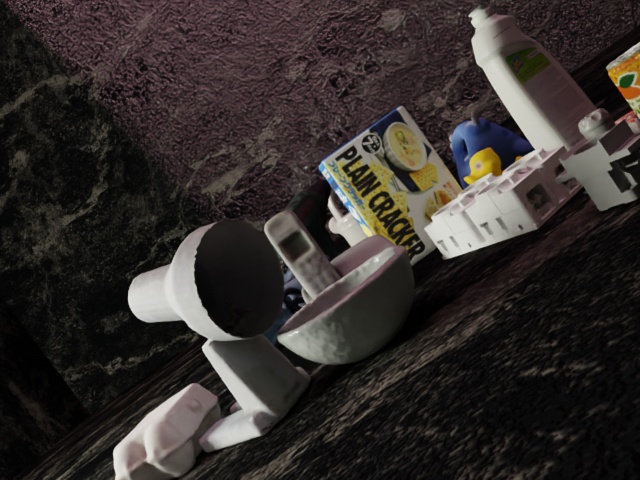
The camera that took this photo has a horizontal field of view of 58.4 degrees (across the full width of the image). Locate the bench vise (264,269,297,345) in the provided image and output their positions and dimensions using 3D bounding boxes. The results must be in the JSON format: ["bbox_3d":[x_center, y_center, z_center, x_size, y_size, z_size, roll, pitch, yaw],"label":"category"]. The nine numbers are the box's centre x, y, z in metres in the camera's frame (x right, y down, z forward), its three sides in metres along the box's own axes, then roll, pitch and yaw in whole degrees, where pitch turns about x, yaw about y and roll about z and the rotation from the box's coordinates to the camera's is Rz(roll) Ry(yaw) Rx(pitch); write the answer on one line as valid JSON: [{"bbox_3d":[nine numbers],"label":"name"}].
[{"bbox_3d":[-0.117,0.089,1.019,0.208,0.220,0.121,-37,2,-23],"label":"bench vise"}]

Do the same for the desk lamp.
[{"bbox_3d":[-0.108,0.103,0.617,0.203,0.213,0.118,-34,3,40],"label":"desk lamp"}]

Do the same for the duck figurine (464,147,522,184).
[{"bbox_3d":[0.270,-0.103,0.880,0.104,0.086,0.077,-36,2,-3],"label":"duck figurine"}]

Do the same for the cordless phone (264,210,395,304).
[{"bbox_3d":[0.022,0.020,0.792,0.148,0.185,0.094,-36,2,-8],"label":"cordless phone"}]

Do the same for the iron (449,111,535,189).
[{"bbox_3d":[0.289,-0.158,1.065,0.118,0.141,0.258,-36,2,-2],"label":"iron"}]

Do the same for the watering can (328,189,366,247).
[{"bbox_3d":[0.077,-0.043,1.204,0.172,0.194,0.101,-34,3,38],"label":"watering can"}]

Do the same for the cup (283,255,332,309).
[{"bbox_3d":[-0.006,0.091,0.894,0.118,0.095,0.091,-37,3,-39],"label":"cup"}]

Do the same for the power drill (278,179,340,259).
[{"bbox_3d":[0.010,0.004,1.047,0.075,0.208,0.230,-34,3,34],"label":"power drill"}]

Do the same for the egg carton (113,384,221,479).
[{"bbox_3d":[-0.182,0.242,0.706,0.107,0.069,0.150,-35,2,11],"label":"egg carton"}]

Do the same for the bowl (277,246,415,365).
[{"bbox_3d":[0.041,0.081,0.611,0.167,0.075,0.167,-36,2,2],"label":"bowl"}]

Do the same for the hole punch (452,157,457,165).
[{"bbox_3d":[0.350,-0.178,1.238,0.108,0.091,0.101,-35,2,26],"label":"hole punch"}]
